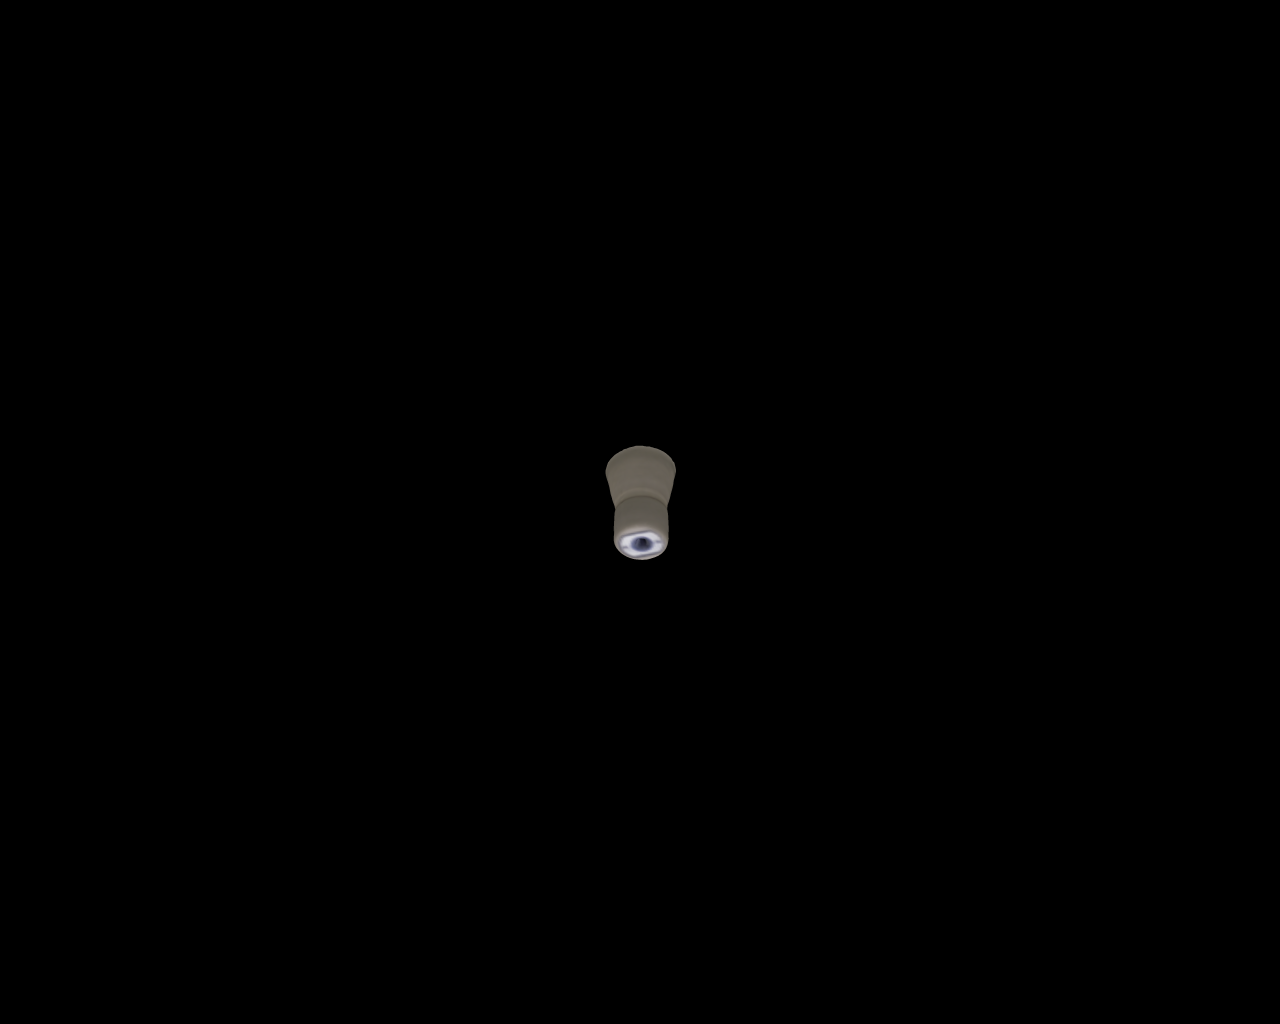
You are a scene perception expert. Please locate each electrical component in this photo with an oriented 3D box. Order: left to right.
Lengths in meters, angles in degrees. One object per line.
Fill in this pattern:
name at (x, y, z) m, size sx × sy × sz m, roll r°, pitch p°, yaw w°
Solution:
electrical component at (0.001, -0.003, 0.650) m, size 0.044 × 0.065 × 0.044 m, roll 0°, pitch -42°, yaw 0°
